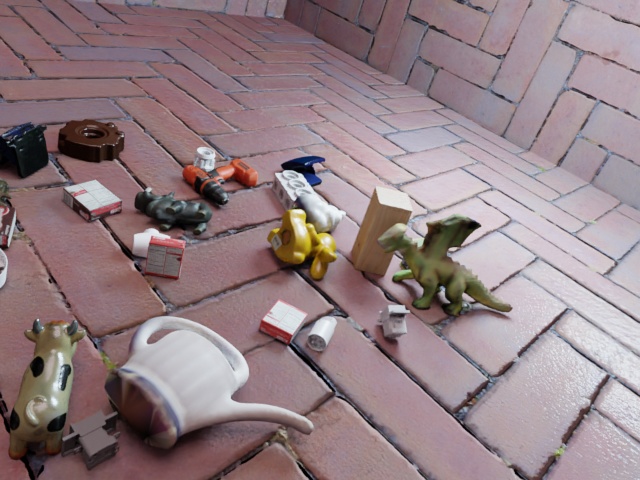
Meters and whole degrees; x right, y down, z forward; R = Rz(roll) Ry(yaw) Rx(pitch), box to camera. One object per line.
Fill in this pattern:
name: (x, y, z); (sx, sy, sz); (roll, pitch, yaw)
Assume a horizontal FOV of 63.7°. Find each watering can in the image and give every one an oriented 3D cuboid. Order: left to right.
watering can: (-0.193, 0.250, 0.840); (0.350, 0.102, 0.227); (33, 34, 19)

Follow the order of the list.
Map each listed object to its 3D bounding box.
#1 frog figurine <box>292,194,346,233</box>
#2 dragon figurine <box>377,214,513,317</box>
frog figurine: (0.004, -0.071, 1.414); (0.160, 0.121, 0.139); (-12, 22, -23)
dragon figurine: (0.328, 0.053, 1.281); (0.410, 0.238, 0.125); (10, 27, -10)
